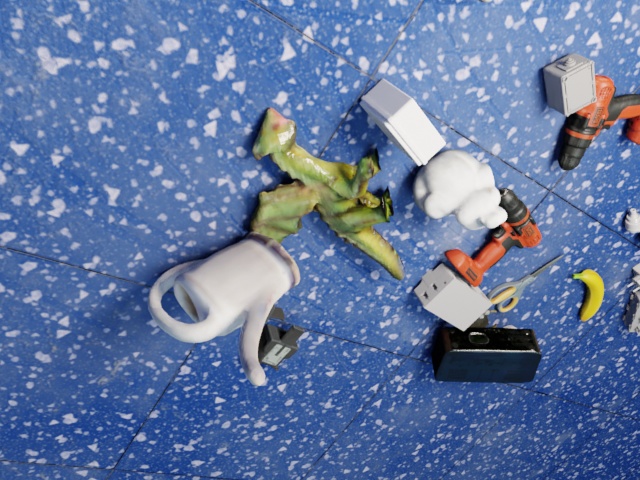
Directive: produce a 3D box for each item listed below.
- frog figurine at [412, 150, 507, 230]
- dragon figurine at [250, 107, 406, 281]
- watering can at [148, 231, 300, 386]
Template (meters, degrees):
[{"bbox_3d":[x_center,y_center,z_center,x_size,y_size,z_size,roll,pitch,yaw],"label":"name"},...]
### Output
[{"bbox_3d":[0.241,-0.079,0.890,0.137,0.163,0.120,-22,127,-4],"label":"frog figurine"},{"bbox_3d":[0.003,-0.045,0.886,0.242,0.125,0.401,-12,127,10],"label":"dragon figurine"},{"bbox_3d":[-0.122,0.089,0.784,0.227,0.350,0.102,-33,124,-31],"label":"watering can"}]
